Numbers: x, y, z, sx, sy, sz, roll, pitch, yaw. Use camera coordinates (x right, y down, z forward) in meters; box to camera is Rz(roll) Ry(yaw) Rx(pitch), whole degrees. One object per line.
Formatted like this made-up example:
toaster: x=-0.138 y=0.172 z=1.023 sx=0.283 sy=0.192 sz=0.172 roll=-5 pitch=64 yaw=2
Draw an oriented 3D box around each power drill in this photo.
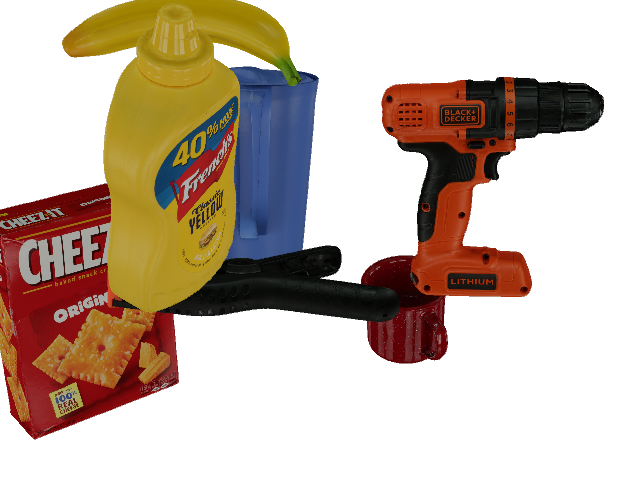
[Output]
power drill: x=0.146 y=-0.047 z=0.917 sx=0.184 sy=0.188 sz=0.057 roll=1 pitch=16 yaw=9

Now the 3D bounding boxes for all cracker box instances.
cracker box: x=-0.227 y=0.064 z=1.033 sx=0.163 sy=0.214 sz=0.072 roll=-18 pitch=28 yaw=-32

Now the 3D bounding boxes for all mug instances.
mug: x=0.096 y=0.081 z=1.118 sx=0.093 sy=0.081 sz=0.117 roll=-22 pitch=40 yaw=-24

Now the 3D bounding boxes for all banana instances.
banana: x=-0.111 y=-0.173 z=0.883 sx=0.198 sy=0.069 sz=0.037 roll=6 pitch=-34 yaw=1

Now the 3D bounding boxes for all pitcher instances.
pitcher: x=-0.073 y=-0.059 z=1.133 sx=0.145 sy=0.243 sz=0.148 roll=16 pitch=21 yaw=40

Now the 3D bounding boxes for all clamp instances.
clamp: x=-0.052 y=0.035 z=0.804 sx=0.209 sy=0.036 sz=0.165 roll=-3 pitch=12 yaw=-21

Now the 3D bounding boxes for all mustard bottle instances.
mustard bottle: x=-0.084 y=-0.051 z=0.615 sx=0.058 sy=0.192 sz=0.096 roll=29 pitch=49 yaw=19
